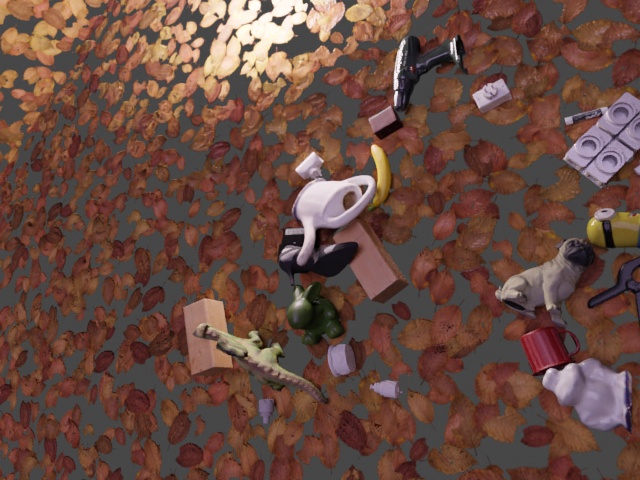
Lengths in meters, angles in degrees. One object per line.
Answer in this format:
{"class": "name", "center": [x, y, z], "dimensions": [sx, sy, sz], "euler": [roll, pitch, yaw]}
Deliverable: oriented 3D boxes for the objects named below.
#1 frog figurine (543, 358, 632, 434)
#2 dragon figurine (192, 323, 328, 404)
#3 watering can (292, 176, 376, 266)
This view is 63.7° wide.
{"class": "frog figurine", "center": [0.539, 0.309, 1.041], "dimensions": [0.159, 0.123, 0.137], "euler": [2, 98, 31]}
{"class": "dragon figurine", "center": [-0.183, 0.321, 1.374], "dimensions": [0.413, 0.240, 0.123], "euler": [20, 82, 34]}
{"class": "watering can", "center": [0.004, -0.070, 1.399], "dimensions": [0.353, 0.102, 0.225], "euler": [-44, 33, -25]}
